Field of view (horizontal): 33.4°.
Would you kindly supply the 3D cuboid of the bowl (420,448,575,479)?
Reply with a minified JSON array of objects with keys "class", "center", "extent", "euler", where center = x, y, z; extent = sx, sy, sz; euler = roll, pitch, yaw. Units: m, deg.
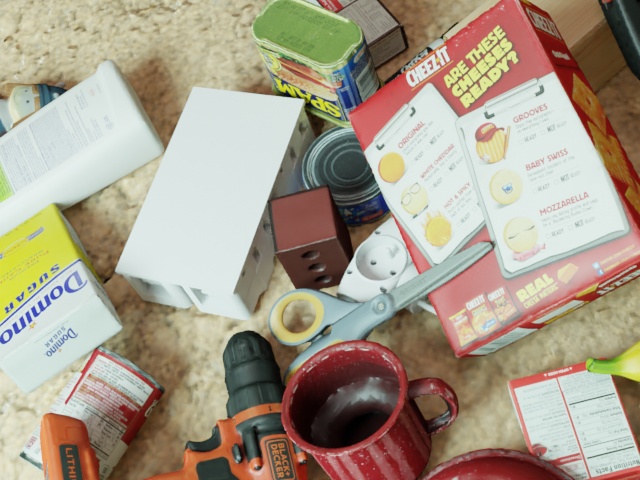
[{"class":"bowl","center":[0.106,0.211,0.696],"extent":[0.162,0.055,0.162],"euler":[-11,63,23]}]

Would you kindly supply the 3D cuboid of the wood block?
[{"class":"wood block","center":[0.212,-0.184,0.896],"extent":[0.206,0.090,0.091],"euler":[-41,59,-10]}]

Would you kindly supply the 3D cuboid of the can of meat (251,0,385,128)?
[{"class":"can of meat","center":[-0.002,-0.151,0.895],"extent":[0.102,0.084,0.057],"euler":[28,73,26]}]

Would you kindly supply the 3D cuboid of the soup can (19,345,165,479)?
[{"class":"soup can","center":[-0.176,0.141,0.825],"extent":[0.069,0.068,0.102],"euler":[23,69,25]}]

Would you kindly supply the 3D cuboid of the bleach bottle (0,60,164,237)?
[{"class":"bleach bottle","center":[-0.272,-0.059,0.972],"extent":[0.251,0.068,0.103],"euler":[-30,57,-1]}]

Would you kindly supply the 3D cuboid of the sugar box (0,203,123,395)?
[{"class":"sugar box","center":[-0.230,0.042,0.874],"extent":[0.093,0.048,0.176],"euler":[-35,33,-6]}]

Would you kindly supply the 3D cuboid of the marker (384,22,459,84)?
[{"class":"marker","center":[0.087,-0.155,0.954],"extent":[0.121,0.020,0.020],"euler":[-40,59,-9]}]

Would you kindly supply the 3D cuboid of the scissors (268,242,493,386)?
[{"class":"scissors","center":[0.032,0.040,0.800],"extent":[0.202,0.016,0.096],"euler":[-48,62,21]}]

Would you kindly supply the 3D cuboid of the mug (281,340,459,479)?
[{"class":"mug","center":[0.041,0.128,0.756],"extent":[0.117,0.081,0.093],"euler":[-20,44,11]}]

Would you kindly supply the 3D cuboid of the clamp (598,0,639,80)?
[{"class":"clamp","center":[0.299,-0.128,0.824],"extent":[0.210,0.036,0.164],"euler":[30,72,-6]}]

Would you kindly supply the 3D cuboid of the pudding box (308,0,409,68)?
[{"class":"pudding box","center":[0.011,-0.185,0.981],"extent":[0.113,0.039,0.090],"euler":[-33,60,-2]}]

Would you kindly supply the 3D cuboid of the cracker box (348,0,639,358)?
[{"class":"cracker box","center":[0.136,-0.043,0.785],"extent":[0.164,0.072,0.214],"euler":[-34,68,29]}]

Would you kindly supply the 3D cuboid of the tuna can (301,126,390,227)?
[{"class":"tuna can","center":[0.028,-0.056,0.905],"extent":[0.086,0.033,0.086],"euler":[-7,59,11]}]

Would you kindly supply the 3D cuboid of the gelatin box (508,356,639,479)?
[{"class":"gelatin box","center":[0.181,0.135,0.755],"extent":[0.073,0.030,0.089],"euler":[-16,59,5]}]

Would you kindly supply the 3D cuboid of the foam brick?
[{"class":"foam brick","center":[-0.006,0.001,0.855],"extent":[0.053,0.078,0.051],"euler":[-15,59,8]}]

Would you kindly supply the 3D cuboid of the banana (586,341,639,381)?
[{"class":"banana","center":[0.267,0.033,0.776],"extent":[0.069,0.037,0.197],"euler":[37,64,0]}]

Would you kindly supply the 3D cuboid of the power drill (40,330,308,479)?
[{"class":"power drill","center":[-0.102,0.153,0.766],"extent":[0.187,0.057,0.184],"euler":[-5,55,-18]}]
